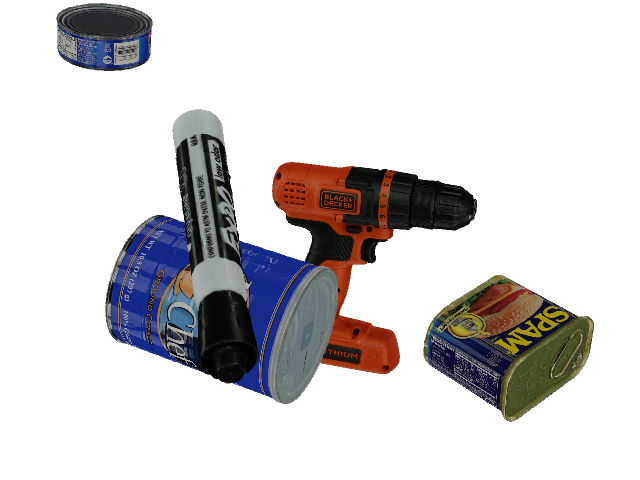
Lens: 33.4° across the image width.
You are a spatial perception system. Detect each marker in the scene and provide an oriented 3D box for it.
[{"bbox_3d":[-0.037,-0.001,0.364,0.020,0.020,0.121,0,44,-13],"label":"marker"}]

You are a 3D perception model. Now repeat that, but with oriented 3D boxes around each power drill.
[{"bbox_3d":[0.043,0.024,0.976,0.184,0.188,0.057,9,19,15],"label":"power drill"}]

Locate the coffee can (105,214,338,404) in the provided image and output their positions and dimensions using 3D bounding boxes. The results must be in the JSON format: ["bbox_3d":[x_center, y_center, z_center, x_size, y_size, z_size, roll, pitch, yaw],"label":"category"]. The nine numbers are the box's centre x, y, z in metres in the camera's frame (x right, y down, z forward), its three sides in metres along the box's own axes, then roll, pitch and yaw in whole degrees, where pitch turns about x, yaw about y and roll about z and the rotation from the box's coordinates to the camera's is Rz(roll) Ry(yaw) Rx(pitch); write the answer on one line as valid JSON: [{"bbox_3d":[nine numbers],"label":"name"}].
[{"bbox_3d":[-0.071,0.049,0.786,0.140,0.103,0.102,17,6,19],"label":"coffee can"}]

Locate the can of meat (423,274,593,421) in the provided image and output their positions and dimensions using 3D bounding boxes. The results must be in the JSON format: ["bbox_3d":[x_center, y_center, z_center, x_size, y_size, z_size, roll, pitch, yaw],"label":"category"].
[{"bbox_3d":[0.141,0.077,0.806,0.101,0.057,0.084,-27,41,-33],"label":"can of meat"}]

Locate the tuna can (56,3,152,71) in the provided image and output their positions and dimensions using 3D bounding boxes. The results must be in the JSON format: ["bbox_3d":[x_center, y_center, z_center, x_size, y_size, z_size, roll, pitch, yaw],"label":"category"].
[{"bbox_3d":[-0.197,-0.186,0.975,0.086,0.034,0.086,6,31,-4],"label":"tuna can"}]
